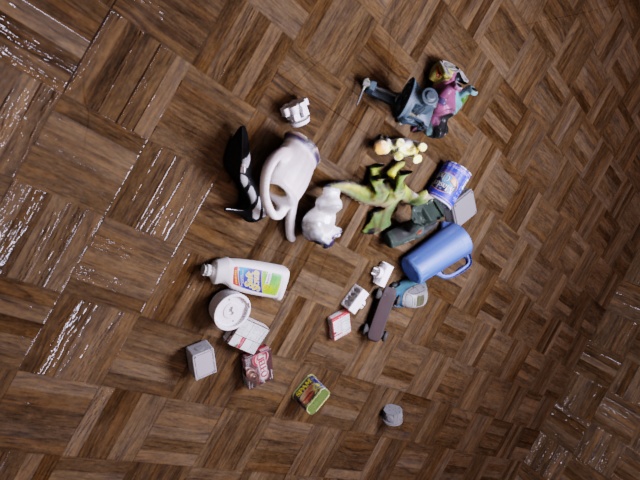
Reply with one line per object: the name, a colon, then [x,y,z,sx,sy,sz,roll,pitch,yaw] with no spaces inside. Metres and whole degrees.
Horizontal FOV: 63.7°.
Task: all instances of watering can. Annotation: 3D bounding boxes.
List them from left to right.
watering can: [-0.079,-0.145,1.376,0.228,0.104,0.341,-63,161,-19]

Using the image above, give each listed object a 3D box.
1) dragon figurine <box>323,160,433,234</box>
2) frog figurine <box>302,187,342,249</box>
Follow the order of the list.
dragon figurine: [0.184,-0.115,1.608,0.412,0.124,0.237,-15,125,-22]
frog figurine: [0.004,-0.074,1.464,0.139,0.123,0.157,-29,121,-41]
